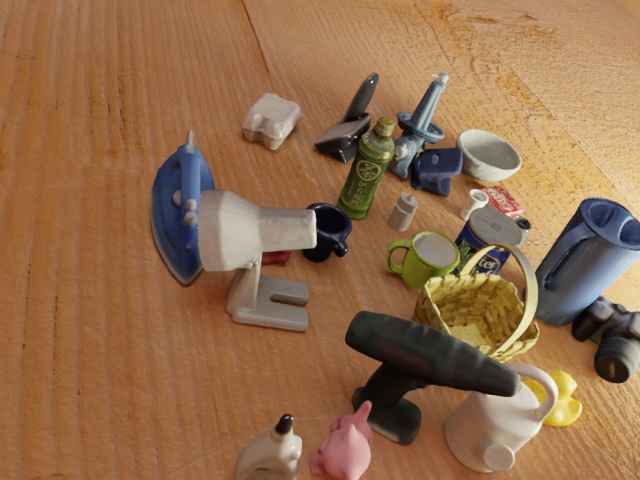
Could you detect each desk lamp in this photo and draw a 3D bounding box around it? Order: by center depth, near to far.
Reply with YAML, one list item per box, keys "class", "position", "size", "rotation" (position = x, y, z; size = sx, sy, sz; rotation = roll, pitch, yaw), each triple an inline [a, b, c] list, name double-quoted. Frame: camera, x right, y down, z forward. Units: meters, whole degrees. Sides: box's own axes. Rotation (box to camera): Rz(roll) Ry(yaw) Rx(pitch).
- class: "desk lamp"
  position: [-0.095, 0.026, 0.881]
  size: [0.203, 0.213, 0.118]
  rotation: [10, 43, -11]

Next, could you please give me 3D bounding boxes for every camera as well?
- class: "camera"
  position: [0.541, 0.183, 1.045]
  size: [0.143, 0.101, 0.137]
  rotation: [37, 45, 18]

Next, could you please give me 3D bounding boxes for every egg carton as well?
- class: "egg carton"
  position: [-0.108, -0.270, 1.285]
  size: [0.107, 0.069, 0.150]
  rotation: [23, 43, 3]

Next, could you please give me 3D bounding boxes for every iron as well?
- class: "iron"
  position: [-0.224, -0.063, 0.976]
  size: [0.119, 0.141, 0.258]
  rotation: [2, 46, -18]

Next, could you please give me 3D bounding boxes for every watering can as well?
- class: "watering can"
  position: [0.260, 0.247, 0.805]
  size: [0.101, 0.194, 0.173]
  rotation: [12, 43, -8]

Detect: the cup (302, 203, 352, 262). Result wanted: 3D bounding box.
- class: "cup"
  position: [0.009, 0.004, 1.031]
  size: [0.092, 0.095, 0.117]
  rotation: [-11, 51, -30]

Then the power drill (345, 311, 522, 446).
- class: "power drill"
  position: [0.132, 0.196, 0.798]
  size: [0.229, 0.208, 0.076]
  rotation: [27, 43, 7]

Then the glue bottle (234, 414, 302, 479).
- class: "glue bottle"
  position: [-0.055, 0.256, 0.691]
  size: [0.078, 0.173, 0.037]
  rotation: [11, 43, -9]

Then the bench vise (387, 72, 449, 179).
- class: "bench vise"
  position: [0.231, -0.253, 1.285]
  size: [0.121, 0.220, 0.207]
  rotation: [17, 43, -3]

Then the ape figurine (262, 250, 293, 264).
- class: "ape figurine"
  position: [-0.081, -0.003, 1.005]
  size: [0.077, 0.092, 0.076]
  rotation: [29, 43, 10]

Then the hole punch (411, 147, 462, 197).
- class: "hole punch"
  position: [0.265, -0.166, 1.304]
  size: [0.101, 0.091, 0.108]
  rotation: [18, 43, -2]

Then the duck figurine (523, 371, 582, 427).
- class: "duck figurine"
  position: [0.381, 0.249, 0.928]
  size: [0.104, 0.086, 0.077]
  rotation: [24, 43, 4]

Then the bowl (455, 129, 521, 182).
- class: "bowl"
  position: [0.398, -0.194, 1.396]
  size: [0.167, 0.075, 0.167]
  rotation: [11, 43, -10]

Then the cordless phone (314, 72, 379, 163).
- class: "cordless phone"
  position: [0.067, -0.280, 1.276]
  size: [0.094, 0.185, 0.148]
  rotation: [28, 43, 8]

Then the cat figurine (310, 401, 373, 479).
- class: "cat figurine"
  position: [0.039, 0.269, 0.755]
  size: [0.067, 0.118, 0.128]
  rotation: [28, 43, 9]
